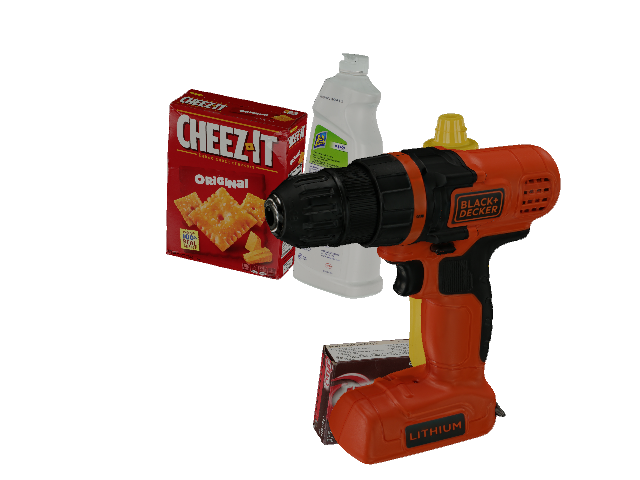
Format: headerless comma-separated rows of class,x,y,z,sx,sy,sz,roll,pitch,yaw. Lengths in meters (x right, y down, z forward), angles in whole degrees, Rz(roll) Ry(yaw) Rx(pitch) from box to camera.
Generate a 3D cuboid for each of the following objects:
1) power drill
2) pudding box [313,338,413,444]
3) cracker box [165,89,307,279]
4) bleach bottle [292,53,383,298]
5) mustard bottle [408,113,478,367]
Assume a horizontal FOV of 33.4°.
power drill,0.050,0.037,0.626,0.184,0.188,0.057,-8,28,-24
pudding box,0.054,0.139,0.995,0.113,0.090,0.039,-4,28,-21
cracker box,-0.111,-0.069,1.360,0.164,0.214,0.072,13,29,15
bleach bottle,0.030,-0.072,1.145,0.103,0.251,0.067,18,18,38
mustard bottle,0.100,-0.002,0.819,0.058,0.192,0.096,8,22,28
